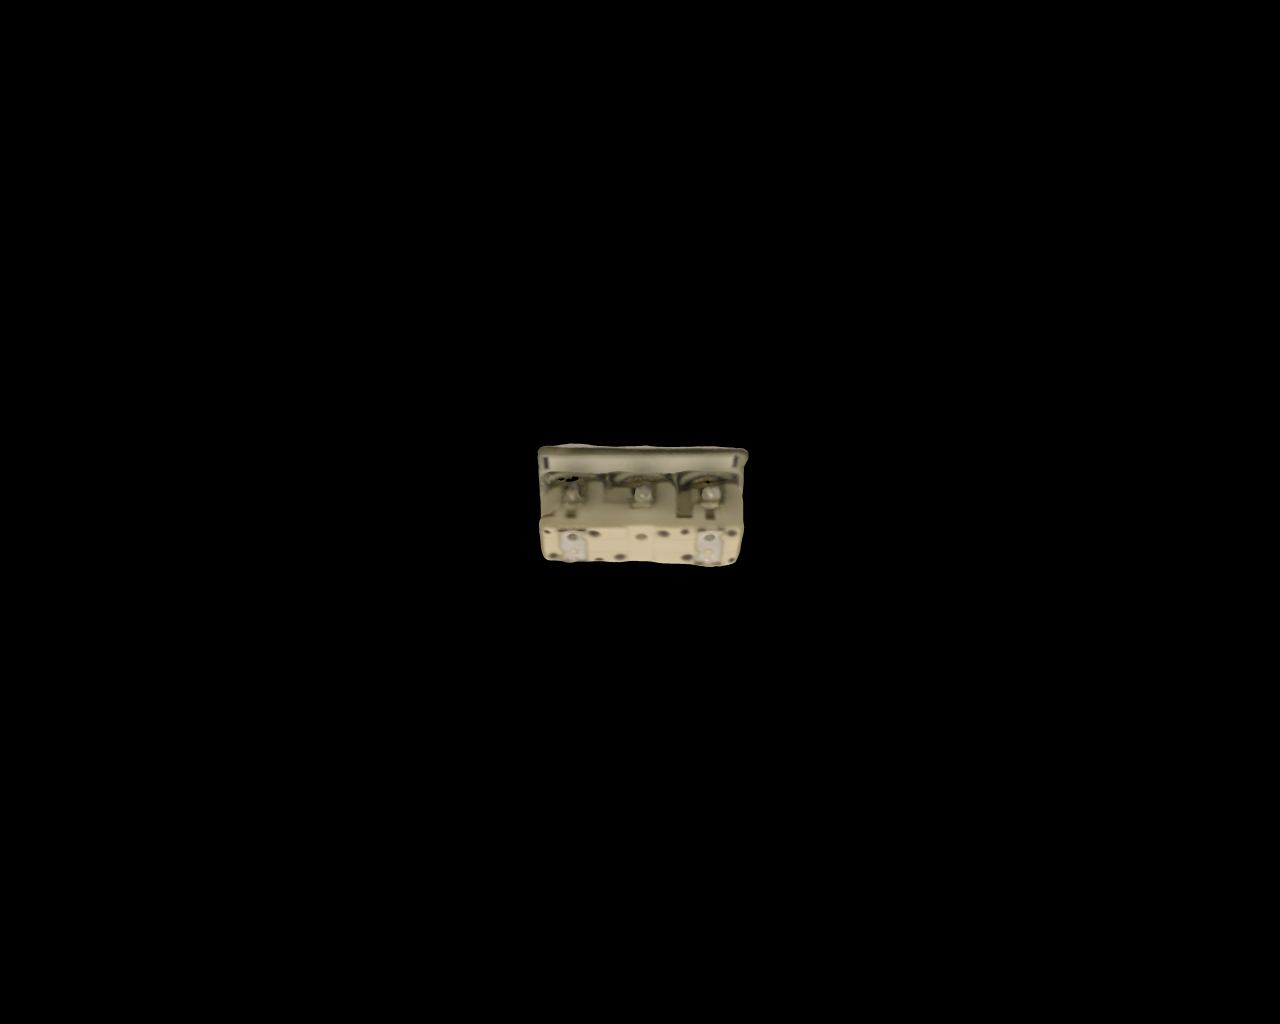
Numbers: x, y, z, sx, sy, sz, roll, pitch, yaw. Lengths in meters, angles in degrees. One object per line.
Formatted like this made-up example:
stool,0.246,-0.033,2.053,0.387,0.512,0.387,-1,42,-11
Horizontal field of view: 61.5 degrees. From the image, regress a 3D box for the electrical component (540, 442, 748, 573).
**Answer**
electrical component,0.001,-0.003,0.650,0.121,0.063,0.078,2,-35,-2
